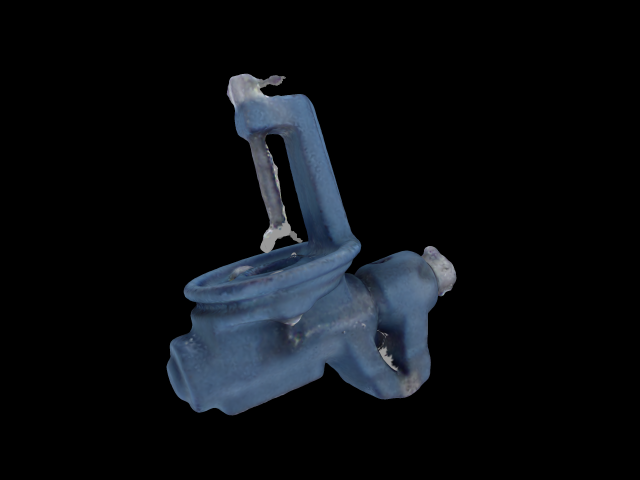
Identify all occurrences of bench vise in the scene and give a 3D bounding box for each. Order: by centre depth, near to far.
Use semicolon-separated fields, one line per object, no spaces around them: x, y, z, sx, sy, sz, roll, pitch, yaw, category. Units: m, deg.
-0.004;0.001;0.409;0.208;0.220;0.121;0;0;-43;bench vise
